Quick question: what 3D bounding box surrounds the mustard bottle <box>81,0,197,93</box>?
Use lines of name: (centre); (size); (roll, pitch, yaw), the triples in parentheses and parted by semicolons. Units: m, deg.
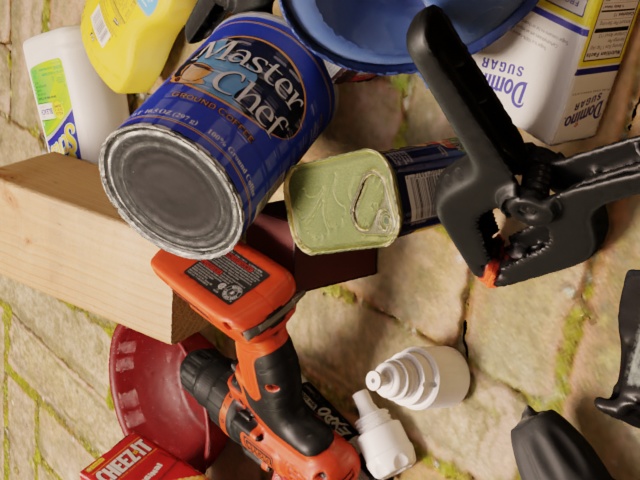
mustard bottle: (-0.130, -0.207, 0.840); (0.192, 0.058, 0.096); (-46, 58, 48)

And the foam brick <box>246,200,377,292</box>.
foam brick: (-0.005, 0.001, 0.729); (0.053, 0.078, 0.051); (21, 115, 47)

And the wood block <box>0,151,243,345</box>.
wood block: (-0.174, 0.002, 0.881); (0.206, 0.090, 0.090); (18, 116, 27)

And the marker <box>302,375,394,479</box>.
marker: (0.013, 0.140, 0.794); (0.121, 0.020, 0.020); (41, 130, 37)

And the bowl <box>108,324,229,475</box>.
bowl: (-0.121, 0.135, 0.932); (0.162, 0.055, 0.162); (19, 115, 48)

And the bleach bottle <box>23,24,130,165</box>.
bleach bottle: (-0.204, -0.066, 0.973); (0.103, 0.067, 0.251); (-1, 102, 50)

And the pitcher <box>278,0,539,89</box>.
pitcher: (0.027, -0.204, 0.552); (0.149, 0.144, 0.243); (-53, 37, 40)

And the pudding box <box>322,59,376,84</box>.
pudding box: (0.022, -0.170, 0.677); (0.090, 0.039, 0.113); (-39, 67, 52)

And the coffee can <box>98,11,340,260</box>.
coffee can: (-0.062, -0.070, 0.693); (0.103, 0.140, 0.103); (18, 136, 18)

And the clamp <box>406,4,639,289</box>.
clamp: (0.120, -0.029, 0.547); (0.165, 0.036, 0.210); (16, 152, 11)

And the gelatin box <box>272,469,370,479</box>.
gelatin box: (0.002, 0.187, 0.813); (0.089, 0.030, 0.073); (42, 130, 36)

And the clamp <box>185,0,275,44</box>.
clamp: (-0.064, -0.178, 0.750); (0.120, 0.039, 0.171); (32, 141, 33)

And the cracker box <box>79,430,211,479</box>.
cracker box: (-0.089, 0.272, 0.866); (0.214, 0.072, 0.164); (25, 134, 31)

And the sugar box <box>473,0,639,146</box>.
sugar box: (0.124, -0.148, 0.550); (0.093, 0.048, 0.176); (42, 133, 39)

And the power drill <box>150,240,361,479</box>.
power drill: (-0.056, 0.080, 0.747); (0.185, 0.057, 0.187); (28, 147, 40)

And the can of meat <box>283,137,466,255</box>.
can of meat: (0.042, -0.028, 0.656); (0.102, 0.083, 0.057); (-8, 94, 52)
